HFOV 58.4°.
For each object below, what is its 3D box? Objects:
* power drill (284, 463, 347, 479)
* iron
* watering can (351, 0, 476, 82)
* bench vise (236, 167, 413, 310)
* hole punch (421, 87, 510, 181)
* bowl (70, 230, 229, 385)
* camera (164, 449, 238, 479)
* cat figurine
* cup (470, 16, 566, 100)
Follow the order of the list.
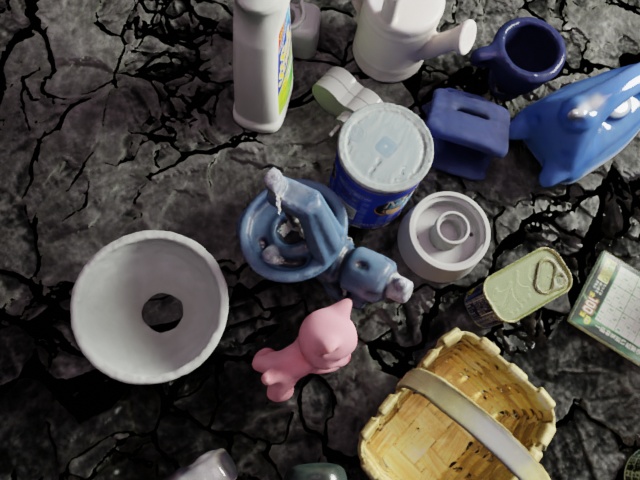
[{"bbox_3d":[0.000,0.320,0.519,0.075,0.208,0.229,-3,75,-5],"label":"power drill"},{"bbox_3d":[0.367,-0.177,0.716,0.258,0.141,0.118,-32,79,-12],"label":"iron"},{"bbox_3d":[0.108,-0.283,0.697,0.173,0.194,0.101,15,74,0],"label":"watering can"},{"bbox_3d":[0.008,-0.009,0.602,0.207,0.219,0.121,11,74,-1],"label":"bench vise"},{"bbox_3d":[0.180,-0.143,0.718,0.108,0.091,0.101,17,74,1],"label":"hole punch"},{"bbox_3d":[-0.182,0.078,0.640,0.167,0.074,0.167,1,75,-4],"label":"bowl"},{"bbox_3d":[-0.128,0.303,0.570,0.143,0.101,0.137,-33,80,-12],"label":"camera"},{"bbox_3d":[-0.011,0.120,0.619,0.128,0.117,0.067,-31,79,-11],"label":"cat figurine"},{"bbox_3d":[0.243,-0.223,0.743,0.118,0.095,0.091,-7,75,-6],"label":"cup"}]
